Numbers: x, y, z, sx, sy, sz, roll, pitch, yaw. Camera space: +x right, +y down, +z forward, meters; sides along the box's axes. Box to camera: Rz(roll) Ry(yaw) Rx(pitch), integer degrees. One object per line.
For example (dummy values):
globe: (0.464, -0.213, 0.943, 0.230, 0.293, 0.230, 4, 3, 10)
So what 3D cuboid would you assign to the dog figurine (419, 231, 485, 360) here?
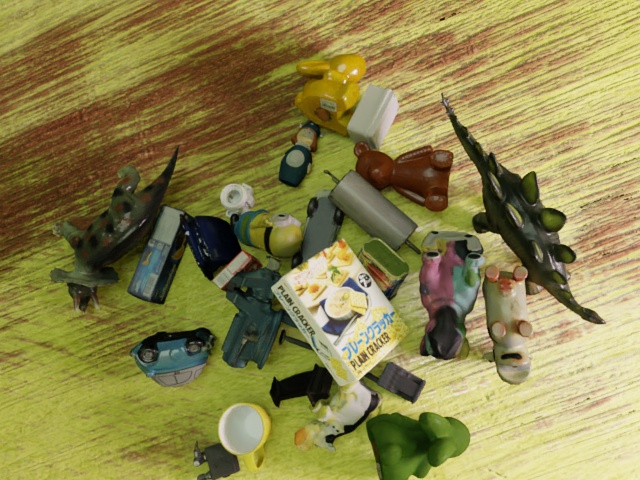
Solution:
dog figurine: (0.231, 0.109, 0.977, 0.109, 0.191, 0.219, 4, 111, 10)

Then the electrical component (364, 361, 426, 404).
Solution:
electrical component: (0.130, 0.248, 0.974, 0.119, 0.074, 0.047, 27, 84, 20)

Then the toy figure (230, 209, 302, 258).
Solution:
toy figure: (-0.106, -0.015, 1.068, 0.180, 0.082, 0.089, 6, 116, 44)

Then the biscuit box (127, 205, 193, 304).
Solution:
biscuit box: (-0.333, 0.032, 1.137, 0.059, 0.062, 0.202, 17, 80, 15)

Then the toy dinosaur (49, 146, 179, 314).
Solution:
toy dinosaur: (-0.417, -0.022, 1.113, 0.405, 0.131, 0.192, -45, 54, 5)

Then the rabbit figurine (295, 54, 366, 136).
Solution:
rabbit figurine: (0.031, -0.325, 1.139, 0.163, 0.121, 0.173, 18, 66, 26)

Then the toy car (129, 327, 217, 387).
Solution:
toy car: (-0.284, 0.235, 1.062, 0.162, 0.109, 0.102, -7, 97, -1)

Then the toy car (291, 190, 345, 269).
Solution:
toy car: (-0.002, -0.003, 1.078, 0.074, 0.056, 0.201, 14, 80, 9)

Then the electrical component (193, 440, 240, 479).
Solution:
electrical component: (-0.193, 0.410, 1.017, 0.102, 0.045, 0.078, -15, 72, 8)

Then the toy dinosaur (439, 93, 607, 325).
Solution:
toy dinosaur: (0.341, -0.051, 0.939, 0.105, 0.198, 0.471, -33, 73, -1)

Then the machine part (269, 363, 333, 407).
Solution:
machine part: (-0.034, 0.272, 0.995, 0.139, 0.039, 0.084, -19, 33, 29)

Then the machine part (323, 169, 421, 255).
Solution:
machine part: (0.101, -0.055, 1.034, 0.243, 0.079, 0.079, 40, 87, 4)

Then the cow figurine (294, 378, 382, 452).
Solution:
cow figurine: (0.032, 0.323, 0.976, 0.098, 0.068, 0.167, 42, 88, -20)

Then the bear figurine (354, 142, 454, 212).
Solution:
bear figurine: (0.153, -0.129, 1.038, 0.196, 0.132, 0.120, 9, 103, 8)

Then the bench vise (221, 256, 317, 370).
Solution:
bench vise: (-0.072, 0.155, 1.018, 0.241, 0.129, 0.223, 22, 82, -5)

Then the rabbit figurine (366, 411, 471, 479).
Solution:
rabbit figurine: (0.175, 0.336, 0.913, 0.170, 0.159, 0.121, -12, 63, -7)

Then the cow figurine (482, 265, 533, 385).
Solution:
cow figurine: (0.322, 0.149, 0.928, 0.086, 0.127, 0.195, -5, 73, 12)

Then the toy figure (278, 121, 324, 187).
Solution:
toy figure: (-0.038, -0.187, 1.133, 0.064, 0.058, 0.154, 26, 79, -21)

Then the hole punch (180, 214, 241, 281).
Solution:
hole punch: (-0.218, 0.010, 1.094, 0.092, 0.115, 0.142, -23, 72, -3)
